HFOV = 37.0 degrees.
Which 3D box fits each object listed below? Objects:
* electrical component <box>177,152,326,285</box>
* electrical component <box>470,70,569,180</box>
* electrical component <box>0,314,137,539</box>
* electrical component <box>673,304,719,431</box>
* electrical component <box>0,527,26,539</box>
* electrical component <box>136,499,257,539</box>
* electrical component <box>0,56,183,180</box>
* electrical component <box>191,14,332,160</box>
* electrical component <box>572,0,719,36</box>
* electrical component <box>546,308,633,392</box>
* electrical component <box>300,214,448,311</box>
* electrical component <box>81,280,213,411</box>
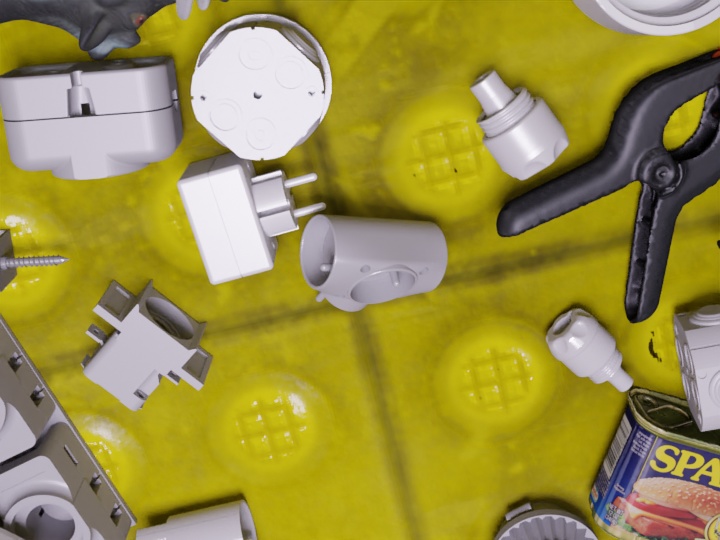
[{"bbox_3d":[-0.060,-0.037,0.640,0.077,0.047,0.065,-15,108,5],"label":"electrical component"},{"bbox_3d":[0.089,-0.087,0.626,0.043,0.043,0.062,-36,104,11],"label":"electrical component"},{"bbox_3d":[-0.241,0.125,0.686,0.105,0.060,0.186,-26,107,8],"label":"electrical component"},{"bbox_3d":[0.226,0.058,0.657,0.051,0.080,0.080,-11,108,9],"label":"electrical component"},{"bbox_3d":[-0.248,0.179,0.638,0.096,0.061,0.061,30,106,-10],"label":"electrical component"},{"bbox_3d":[-0.113,0.183,0.715,0.081,0.043,0.043,-14,108,4],"label":"electrical component"},{"bbox_3d":[-0.153,-0.087,0.619,0.095,0.053,0.059,-4,108,1],"label":"electrical component"},{"bbox_3d":[-0.057,-0.104,0.615,0.080,0.051,0.080,0,109,0],"label":"electrical component"},{"bbox_3d":[0.165,-0.179,0.586,0.108,0.060,0.108,0,109,0],"label":"electrical component"},{"bbox_3d":[0.148,0.054,0.679,0.061,0.035,0.035,41,104,-15],"label":"electrical component"},{"bbox_3d":[0.000,0.000,0.648,0.077,0.044,0.079,2,149,-31],"label":"electrical component"},{"bbox_3d":[-0.135,0.049,0.671,0.081,0.042,0.063,39,107,-12],"label":"electrical component"}]
